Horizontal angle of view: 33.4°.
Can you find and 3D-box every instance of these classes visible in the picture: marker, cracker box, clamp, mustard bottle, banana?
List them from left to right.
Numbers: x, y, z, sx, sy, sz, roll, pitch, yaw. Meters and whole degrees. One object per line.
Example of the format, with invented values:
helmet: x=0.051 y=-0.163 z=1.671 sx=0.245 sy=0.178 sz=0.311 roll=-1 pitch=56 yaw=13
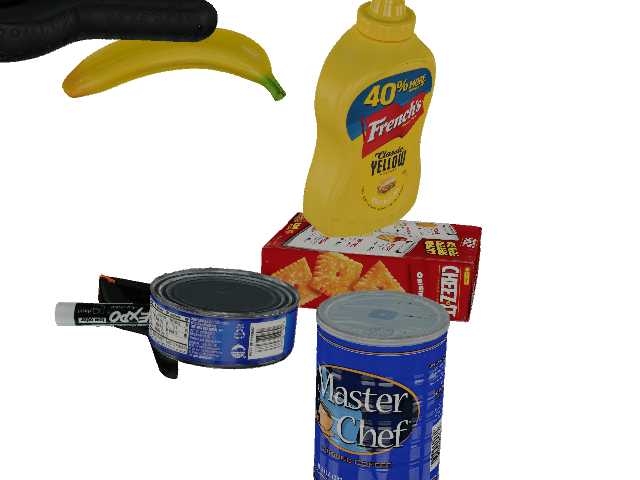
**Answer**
clamp: x=-0.159 y=-0.139 z=0.625 sx=0.171 sy=0.039 sz=0.120 roll=-11 pitch=31 yaw=-28
marker: x=-0.144 y=0.058 z=0.828 sx=0.121 sy=0.020 sz=0.020 roll=0 pitch=0 yaw=3
clamp: x=-0.168 y=0.084 z=1.120 sx=0.210 sy=0.036 sz=0.164 roll=19 pitch=20 yaw=28
banana: x=-0.131 y=-0.161 z=0.958 sx=0.197 sy=0.069 sz=0.037 roll=-1 pitch=-33 yaw=-4
mustard bottle: x=0.039 y=-0.097 z=0.779 sx=0.096 sy=0.192 sz=0.058 roll=-19 pitch=43 yaw=-30
cracker box: x=0.059 y=0.026 z=1.133 sx=0.214 sy=0.072 sz=0.164 roll=5 pitch=15 yaw=11

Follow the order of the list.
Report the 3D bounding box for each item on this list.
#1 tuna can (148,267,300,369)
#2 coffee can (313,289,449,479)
tuna can: x=-0.056 y=0.044 z=0.613 sx=0.086 sy=0.034 sz=0.086 roll=5 pitch=14 yaw=-2
coffee can: x=0.046 y=0.121 z=0.838 sx=0.103 sy=0.140 sz=0.103 roll=1 pitch=17 yaw=-1
